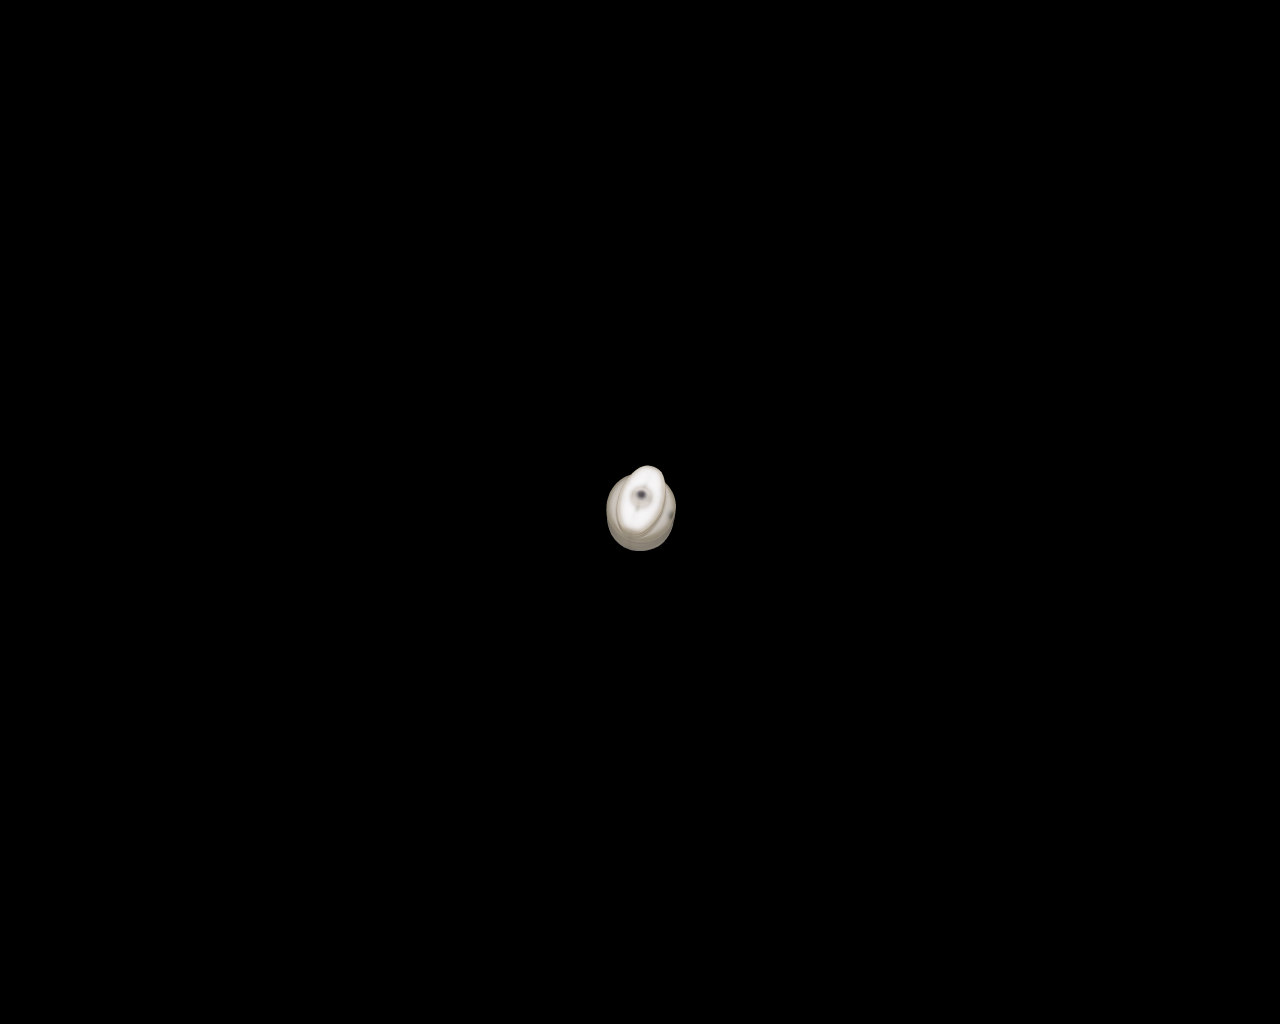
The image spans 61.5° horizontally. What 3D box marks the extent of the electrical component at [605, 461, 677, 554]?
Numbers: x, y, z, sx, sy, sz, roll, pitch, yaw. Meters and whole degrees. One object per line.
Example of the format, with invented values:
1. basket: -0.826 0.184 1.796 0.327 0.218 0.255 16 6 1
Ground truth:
1. electrical component: 0.001 -0.003 0.650 0.043 0.043 0.081 0 -12 0
